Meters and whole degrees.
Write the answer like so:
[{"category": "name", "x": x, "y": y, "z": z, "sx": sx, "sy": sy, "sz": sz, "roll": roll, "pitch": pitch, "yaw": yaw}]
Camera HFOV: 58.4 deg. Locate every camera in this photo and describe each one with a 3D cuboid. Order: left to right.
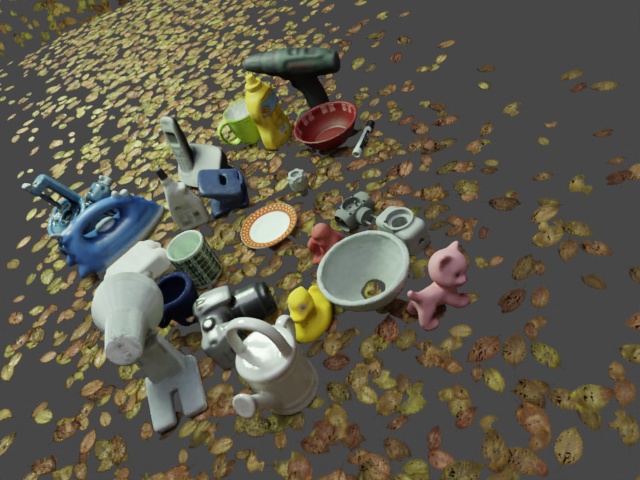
[{"category": "camera", "x": -0.151, "y": 0.135, "z": 1.036, "sx": 0.137, "sy": 0.101, "sz": 0.143, "roll": -25, "pitch": 43, "yaw": 1}]

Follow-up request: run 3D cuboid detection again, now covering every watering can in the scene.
[{"category": "watering can", "x": -0.079, "y": 0.188, "z": 0.879, "sx": 0.101, "sy": 0.195, "sz": 0.172, "roll": -17, "pitch": 43, "yaw": 10}]

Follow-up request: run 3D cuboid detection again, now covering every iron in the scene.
[{"category": "iron", "x": -0.494, "y": -0.038, "z": 1.339, "sx": 0.118, "sy": 0.142, "sz": 0.259, "roll": 25, "pitch": 63, "yaw": 40}]

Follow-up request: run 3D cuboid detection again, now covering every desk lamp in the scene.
[{"category": "desk lamp", "x": -0.295, "y": 0.182, "z": 0.976, "sx": 0.118, "sy": 0.214, "sz": 0.202, "roll": -29, "pitch": 43, "yaw": -3}]

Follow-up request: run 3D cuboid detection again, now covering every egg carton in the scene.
[{"category": "egg carton", "x": -0.388, "y": 0.070, "z": 1.236, "sx": 0.107, "sy": 0.070, "sz": 0.150, "roll": 27, "pitch": 64, "yaw": 41}]

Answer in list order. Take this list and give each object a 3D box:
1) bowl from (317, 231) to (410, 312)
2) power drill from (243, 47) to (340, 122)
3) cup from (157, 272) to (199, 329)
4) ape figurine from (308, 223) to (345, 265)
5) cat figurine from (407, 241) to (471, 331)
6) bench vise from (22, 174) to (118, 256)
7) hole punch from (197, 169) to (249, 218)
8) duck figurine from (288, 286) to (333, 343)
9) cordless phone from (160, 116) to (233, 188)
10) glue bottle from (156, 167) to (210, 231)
[{"category": "bowl", "x": 0.083, "y": 0.068, "z": 1.008, "sx": 0.167, "sy": 0.075, "sz": 0.167, "roll": -13, "pitch": 44, "yaw": 14}, {"category": "power drill", "x": -0.049, "y": -0.380, "z": 1.409, "sx": 0.229, "sy": 0.209, "sz": 0.075, "roll": -9, "pitch": 45, "yaw": 18}, {"category": "cup", "x": -0.271, "y": 0.134, "z": 1.099, "sx": 0.091, "sy": 0.095, "sz": 0.118, "roll": -7, "pitch": 46, "yaw": 20}, {"category": "ape figurine", "x": 0.010, "y": 0.004, "z": 1.092, "sx": 0.076, "sy": 0.092, "sz": 0.077, "roll": -33, "pitch": 43, "yaw": -7}, {"category": "cat figurine", "x": 0.192, "y": 0.066, "z": 0.925, "sx": 0.128, "sy": 0.118, "sz": 0.067, "roll": -36, "pitch": 43, "yaw": -10}, {"category": "bench vise", "x": -0.607, "y": -0.096, "z": 1.392, "sx": 0.121, "sy": 0.220, "sz": 0.207, "roll": -2, "pitch": 48, "yaw": 24}, {"category": "hole punch", "x": -0.225, "y": -0.124, "z": 1.331, "sx": 0.101, "sy": 0.091, "sz": 0.108, "roll": -22, "pitch": 43, "yaw": 4}, {"category": "duck figurine", "x": -0.025, "y": 0.117, "z": 1.004, "sx": 0.077, "sy": 0.086, "sz": 0.104, "roll": 1, "pitch": 49, "yaw": 27}, {"category": "cordless phone", "x": -0.308, "y": -0.217, "z": 1.392, "sx": 0.147, "sy": 0.185, "sz": 0.094, "roll": 8, "pitch": 53, "yaw": 32}, {"category": "glue bottle", "x": -0.318, "y": -0.097, "z": 1.288, "sx": 0.078, "sy": 0.174, "sz": 0.037, "roll": -20, "pitch": 43, "yaw": 8}]
